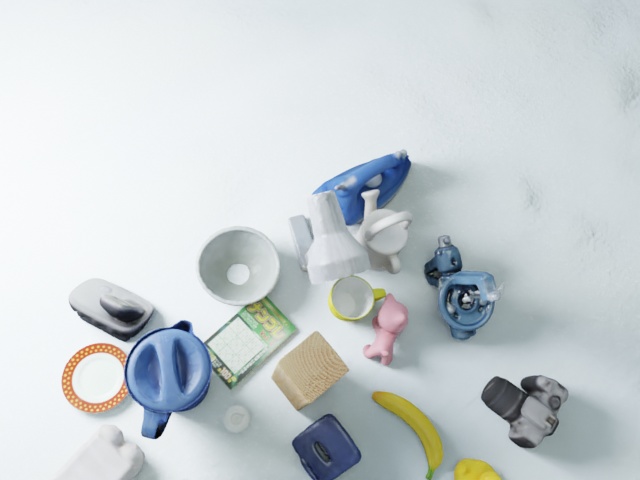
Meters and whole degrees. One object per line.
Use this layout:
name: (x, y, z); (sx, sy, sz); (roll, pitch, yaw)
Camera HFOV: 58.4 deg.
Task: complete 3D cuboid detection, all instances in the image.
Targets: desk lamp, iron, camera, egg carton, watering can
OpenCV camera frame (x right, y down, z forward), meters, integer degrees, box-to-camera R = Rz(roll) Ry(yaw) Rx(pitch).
desk lamp: (0.010, 0.004, 1.134); (0.118, 0.213, 0.203); (-15, 73, -13)
iron: (0.114, -0.138, 1.239); (0.259, 0.141, 0.118); (-33, 78, -18)
camera: (0.404, 0.321, 1.142); (0.137, 0.100, 0.143); (36, 69, 5)
egg carton: (-0.389, 0.409, 1.006); (0.107, 0.069, 0.150); (39, 70, 6)
watering can: (0.126, -0.018, 1.170); (0.101, 0.194, 0.173); (-38, 80, -18)

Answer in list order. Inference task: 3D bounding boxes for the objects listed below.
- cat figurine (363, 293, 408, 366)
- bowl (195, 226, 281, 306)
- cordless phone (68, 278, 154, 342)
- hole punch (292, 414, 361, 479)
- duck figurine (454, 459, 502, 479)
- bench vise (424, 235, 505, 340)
cat figurine: (0.139, 0.178, 1.143); (0.067, 0.117, 0.128); (17, 69, -2)
bowl: (-0.165, 0.060, 1.162); (0.167, 0.074, 0.167); (3, 70, -8)
cordless phone: (-0.392, 0.112, 1.049); (0.147, 0.185, 0.094); (24, 69, 0)
hole punch: (0.011, 0.391, 1.062); (0.101, 0.091, 0.108); (-34, 79, -18)
duck figurine: (0.311, 0.459, 1.086); (0.104, 0.086, 0.077); (32, 69, 4)
bench vise: (0.277, 0.086, 1.142); (0.122, 0.219, 0.207); (-30, 77, -17)
